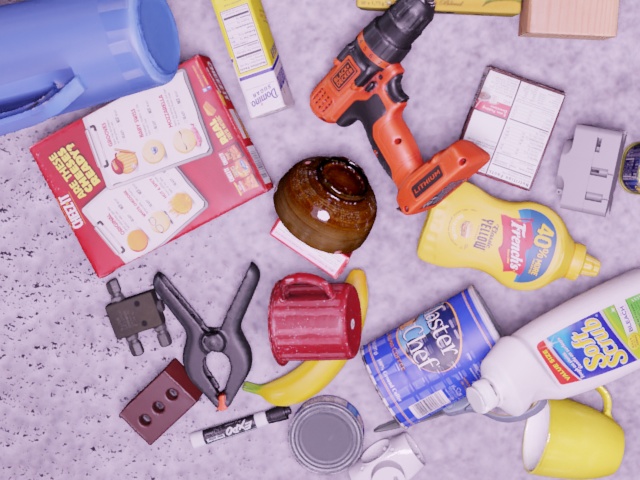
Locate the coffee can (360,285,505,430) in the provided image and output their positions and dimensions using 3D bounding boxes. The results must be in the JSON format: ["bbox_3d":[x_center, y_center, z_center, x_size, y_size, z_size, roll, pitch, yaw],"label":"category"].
[{"bbox_3d":[0.129,0.126,1.147,0.140,0.102,0.103,-30,94,9],"label":"coffee can"}]

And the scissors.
[{"bbox_3d":[0.156,0.168,1.188,0.202,0.096,0.016,-8,142,31],"label":"scissors"}]

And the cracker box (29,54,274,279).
[{"bbox_3d":[-0.180,-0.080,1.164,0.214,0.072,0.164,-27,93,10],"label":"cracker box"}]

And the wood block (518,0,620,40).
[{"bbox_3d":[0.256,-0.310,1.079,0.091,0.090,0.206,3,99,4],"label":"wood block"}]

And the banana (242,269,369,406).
[{"bbox_3d":[-0.001,0.123,1.193,0.069,0.037,0.198,43,100,-2],"label":"banana"}]

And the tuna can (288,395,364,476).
[{"bbox_3d":[0.008,0.220,1.208,0.086,0.033,0.086,1,98,6],"label":"tuna can"}]

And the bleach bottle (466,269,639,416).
[{"bbox_3d":[0.257,0.118,1.090,0.250,0.068,0.102,-24,97,-25],"label":"bleach bottle"}]

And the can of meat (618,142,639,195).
[{"bbox_3d":[0.369,-0.070,1.103,0.102,0.084,0.057,9,94,4],"label":"can of meat"}]

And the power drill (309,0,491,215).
[{"bbox_3d":[0.090,-0.135,1.087,0.185,0.057,0.188,-44,71,39],"label":"power drill"}]

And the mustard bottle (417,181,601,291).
[{"bbox_3d":[0.206,0.002,1.145,0.191,0.058,0.096,18,95,2],"label":"mustard bottle"}]

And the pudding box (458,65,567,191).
[{"bbox_3d":[0.201,-0.119,1.138,0.090,0.039,0.113,20,102,1],"label":"pudding box"}]

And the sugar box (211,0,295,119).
[{"bbox_3d":[-0.075,-0.217,1.123,0.048,0.093,0.176,-20,97,8],"label":"sugar box"}]

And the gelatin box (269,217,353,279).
[{"bbox_3d":[-0.007,0.002,1.157,0.089,0.073,0.030,33,100,0],"label":"gelatin box"}]

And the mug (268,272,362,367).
[{"bbox_3d":[-0.006,0.078,1.124,0.082,0.093,0.117,-3,130,16],"label":"mug"}]

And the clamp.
[{"bbox_3d":[-0.110,0.104,1.200,0.120,0.039,0.171,-13,102,12],"label":"clamp"}]

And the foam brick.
[{"bbox_3d":[-0.178,0.183,1.212,0.053,0.051,0.078,45,99,-2],"label":"foam brick"}]

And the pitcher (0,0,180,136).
[{"bbox_3d":[-0.274,-0.183,1.098,0.243,0.144,0.149,-9,89,18],"label":"pitcher"}]

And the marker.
[{"bbox_3d":[-0.090,0.213,1.223,0.121,0.020,0.020,-19,96,8],"label":"marker"}]
